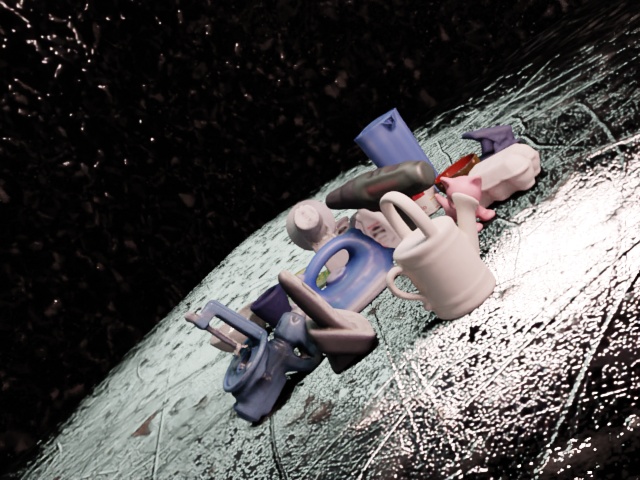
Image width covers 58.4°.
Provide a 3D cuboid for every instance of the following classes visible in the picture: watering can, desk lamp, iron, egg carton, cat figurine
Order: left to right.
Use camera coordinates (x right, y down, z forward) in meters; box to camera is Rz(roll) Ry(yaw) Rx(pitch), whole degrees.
[{"bbox_3d":[0.012,0.005,1.304,0.118,0.213,0.203,-39,10,-1],"label":"desk lamp"},{"bbox_3d":[0.029,0.076,1.124,0.259,0.141,0.118,-42,10,-20],"label":"iron"},{"bbox_3d":[0.158,0.005,0.814,0.173,0.194,0.100,-45,12,-33],"label":"watering can"},{"bbox_3d":[0.255,-0.072,1.046,0.067,0.118,0.127,-42,10,-18],"label":"cat figurine"},{"bbox_3d":[0.343,-0.121,1.092,0.150,0.069,0.107,-30,13,42],"label":"egg carton"}]

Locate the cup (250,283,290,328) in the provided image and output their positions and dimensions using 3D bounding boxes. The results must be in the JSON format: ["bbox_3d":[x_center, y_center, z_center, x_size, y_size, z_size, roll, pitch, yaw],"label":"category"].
[{"bbox_3d":[-0.094,0.157,1.343,0.118,0.095,0.091,-46,12,-36],"label":"cup"}]

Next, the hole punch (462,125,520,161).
[{"bbox_3d":[0.407,-0.246,1.375,0.101,0.091,0.108,-38,10,1],"label":"hole punch"}]

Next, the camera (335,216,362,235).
[{"bbox_3d":[0.093,-0.023,1.475,0.137,0.101,0.143,-44,11,-28],"label":"camera"}]

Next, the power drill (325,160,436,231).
[{"bbox_3d":[0.140,-0.045,1.071,0.229,0.208,0.076,-30,13,41],"label":"power drill"}]

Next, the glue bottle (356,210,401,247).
[{"bbox_3d":[0.117,-0.047,1.279,0.078,0.173,0.037,-33,11,28],"label":"glue bottle"}]

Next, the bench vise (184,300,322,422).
[{"bbox_3d":[-0.119,0.171,0.992,0.121,0.220,0.208,-28,14,46],"label":"bench vise"}]

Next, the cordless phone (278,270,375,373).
[{"bbox_3d":[0.000,0.110,0.939,0.094,0.185,0.147,-39,10,-2],"label":"cordless phone"}]

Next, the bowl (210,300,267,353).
[{"bbox_3d":[-0.189,0.228,1.430,0.167,0.075,0.167,-37,10,8],"label":"bowl"}]
